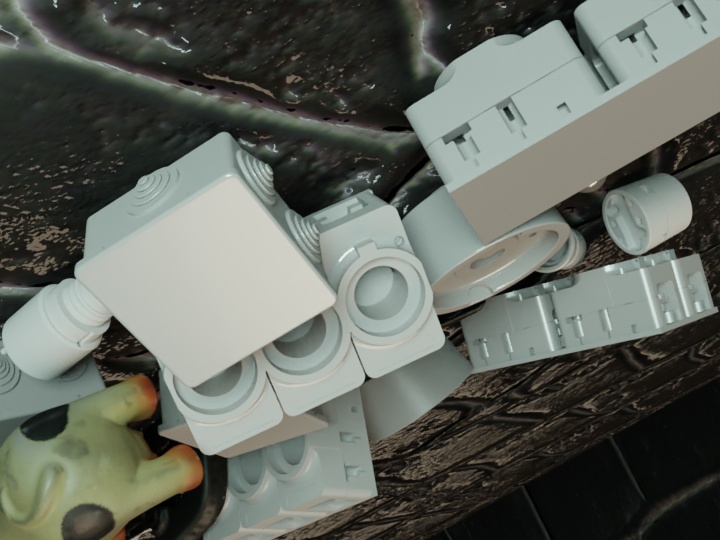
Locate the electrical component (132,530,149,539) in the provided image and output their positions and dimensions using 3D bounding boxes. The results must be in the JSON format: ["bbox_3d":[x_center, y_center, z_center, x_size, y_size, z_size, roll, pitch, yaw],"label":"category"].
[{"bbox_3d":[-0.180,0.209,0.968,0.138,0.052,0.073,-22,160,-14],"label":"electrical component"}]

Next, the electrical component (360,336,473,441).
[{"bbox_3d":[0.035,0.090,0.919,0.108,0.060,0.108,-36,-179,1],"label":"electrical component"}]

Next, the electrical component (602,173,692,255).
[{"bbox_3d":[0.228,-0.046,0.851,0.047,0.055,0.055,-24,161,-21],"label":"electrical component"}]

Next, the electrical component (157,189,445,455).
[{"bbox_3d":[-0.039,0.028,0.604,0.150,0.089,0.062,-24,-162,-8],"label":"electrical component"}]

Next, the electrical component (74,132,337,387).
[{"bbox_3d":[-0.072,-0.005,0.509,0.100,0.048,0.099,-31,124,11],"label":"electrical component"}]

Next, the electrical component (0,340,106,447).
[{"bbox_3d":[-0.200,0.077,0.606,0.100,0.048,0.100,-8,153,-44],"label":"electrical component"}]

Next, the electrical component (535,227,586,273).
[{"bbox_3d":[0.154,-0.019,0.843,0.044,0.044,0.065,-34,165,19],"label":"electrical component"}]

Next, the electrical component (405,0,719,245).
[{"bbox_3d":[0.125,-0.097,0.570,0.186,0.060,0.105,-30,161,8],"label":"electrical component"}]

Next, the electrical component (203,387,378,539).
[{"bbox_3d":[-0.066,0.153,0.842,0.062,0.089,0.150,14,146,-41],"label":"electrical component"}]

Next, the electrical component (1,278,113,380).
[{"bbox_3d":[-0.148,0.024,0.551,0.078,0.040,0.040,-36,159,24],"label":"electrical component"}]

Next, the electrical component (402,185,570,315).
[{"bbox_3d":[0.072,-0.025,0.686,0.108,0.060,0.108,-24,161,-9],"label":"electrical component"}]

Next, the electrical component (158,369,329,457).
[{"bbox_3d":[-0.082,0.089,0.751,0.100,0.048,0.100,-20,152,20],"label":"electrical component"}]

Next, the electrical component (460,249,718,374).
[{"bbox_3d":[0.190,0.034,0.917,0.186,0.060,0.105,-18,175,41],"label":"electrical component"}]
